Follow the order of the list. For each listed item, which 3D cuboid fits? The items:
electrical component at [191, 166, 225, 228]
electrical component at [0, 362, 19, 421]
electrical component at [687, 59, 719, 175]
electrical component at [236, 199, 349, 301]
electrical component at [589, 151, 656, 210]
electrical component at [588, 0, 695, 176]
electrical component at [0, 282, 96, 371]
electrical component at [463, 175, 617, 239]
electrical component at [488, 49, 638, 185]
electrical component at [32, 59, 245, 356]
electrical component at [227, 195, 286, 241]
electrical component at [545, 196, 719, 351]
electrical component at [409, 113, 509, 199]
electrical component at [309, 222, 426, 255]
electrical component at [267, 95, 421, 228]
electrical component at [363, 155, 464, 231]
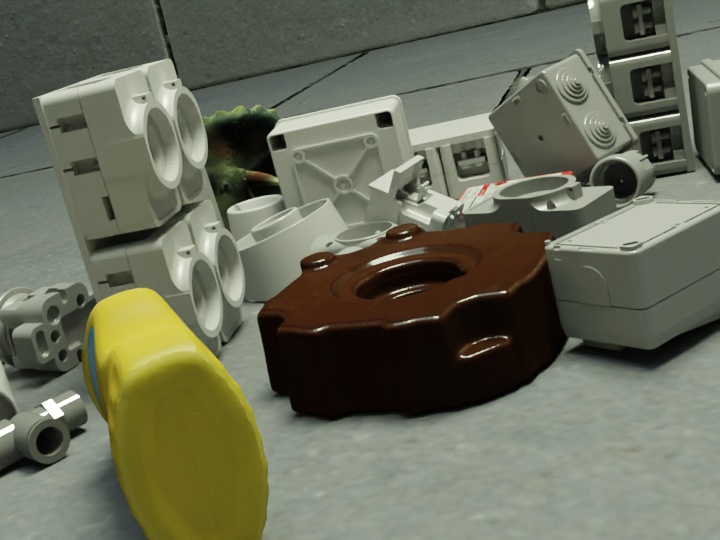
[{"bbox_3d":[-0.149,-0.035,0.859,0.056,0.108,0.108,-15,15,6],"label":"electrical component"},{"bbox_3d":[-0.245,0.086,0.636,0.079,0.043,0.077,-19,16,-19],"label":"electrical component"},{"bbox_3d":[0.295,-0.122,0.840,0.057,0.078,0.113,-8,16,11],"label":"electrical component"},{"bbox_3d":[-0.050,-0.011,0.819,0.099,0.064,0.099,-26,11,5],"label":"electrical component"},{"bbox_3d":[0.199,-0.069,0.808,0.040,0.040,0.046,-3,13,34],"label":"electrical component"},{"bbox_3d":[0.230,-0.158,0.883,0.062,0.150,0.089,-9,16,15],"label":"electrical component"},{"bbox_3d":[-0.225,0.040,0.758,0.057,0.058,0.078,-2,19,27],"label":"electrical component"},{"bbox_3d":[0.118,-0.028,0.699,0.089,0.055,0.050,0,21,42],"label":"electrical component"},{"bbox_3d":[0.160,-0.114,0.863,0.048,0.099,0.100,-29,-4,-31],"label":"electrical component"},{"bbox_3d":[-0.131,-0.033,0.689,0.060,0.186,0.105,-10,16,13],"label":"electrical component"},{"bbox_3d":[-0.083,-0.034,0.913,0.055,0.047,0.055,-13,15,4],"label":"electrical component"},{"bbox_3d":[0.154,0.001,0.559,0.096,0.061,0.062,-23,17,-31],"label":"electrical component"},{"bbox_3d":[0.054,-0.089,0.960,0.150,0.061,0.089,-10,16,12],"label":"electrical component"},{"bbox_3d":[0.000,0.000,0.725,0.077,0.044,0.079,-5,18,29],"label":"electrical component"},{"bbox_3d":[-0.010,-0.078,0.890,0.109,0.108,0.056,-10,19,12],"label":"electrical component"},{"bbox_3d":[0.037,-0.035,0.767,0.064,0.081,0.042,23,30,17],"label":"electrical component"}]
